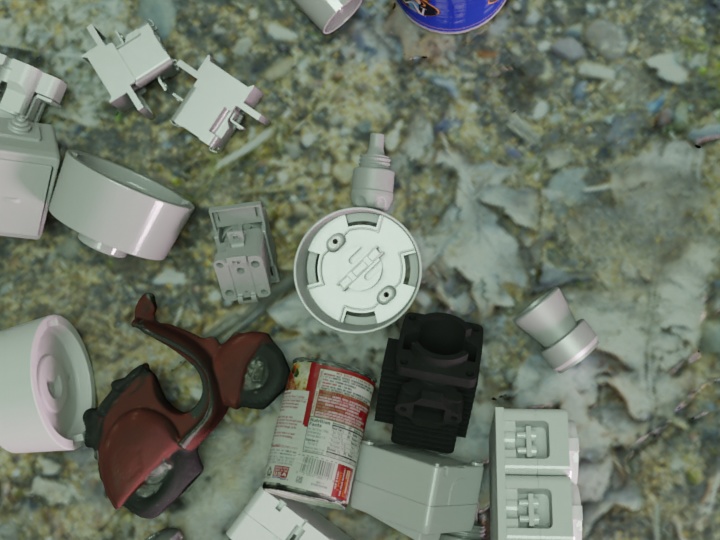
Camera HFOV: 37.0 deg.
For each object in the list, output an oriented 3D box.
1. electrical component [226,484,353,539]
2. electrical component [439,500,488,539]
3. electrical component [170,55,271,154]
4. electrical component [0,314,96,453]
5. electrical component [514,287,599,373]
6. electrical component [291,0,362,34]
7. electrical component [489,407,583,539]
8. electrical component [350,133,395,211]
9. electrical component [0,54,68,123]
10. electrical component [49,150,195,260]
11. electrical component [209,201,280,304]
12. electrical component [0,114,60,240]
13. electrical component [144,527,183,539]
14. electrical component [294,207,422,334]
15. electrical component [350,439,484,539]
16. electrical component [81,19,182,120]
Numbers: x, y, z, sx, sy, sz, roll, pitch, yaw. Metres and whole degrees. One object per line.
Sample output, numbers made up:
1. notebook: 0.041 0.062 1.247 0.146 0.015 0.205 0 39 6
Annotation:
1. electrical component: -0.057 0.218 0.862 0.089 0.050 0.055 36 91 4
2. electrical component: 0.082 0.213 0.856 0.048 0.048 0.062 8 81 4
3. electrical component: -0.118 -0.134 0.879 0.081 0.042 0.063 34 95 5
4. electrical component: -0.262 0.094 0.854 0.060 0.108 0.108 -11 88 10
5. electrical component: 0.156 0.048 0.853 0.045 0.045 0.055 -39 87 2
6. electrical component: -0.026 -0.246 0.873 0.079 0.044 0.077 -42 86 2
7. electrical component: 0.131 0.187 0.805 0.062 0.089 0.150 0 66 3
8. electrical component: 0.011 -0.080 0.872 0.035 0.035 0.061 5 87 4
9. electrical component: -0.289 -0.142 0.884 0.078 0.058 0.057 22 88 4
10. electrical component: -0.193 -0.045 0.852 0.108 0.108 0.060 26 97 4
11. electrical component: -0.092 -0.011 0.857 0.042 0.063 0.081 -7 130 5
12. electrical component: -0.276 -0.076 0.851 0.062 0.061 0.096 7 125 -27
13. electrical component: -0.155 0.244 0.872 0.048 0.048 0.062 -32 93 3
14. electrical component: 0.000 0.000 0.856 0.099 0.064 0.099 0 89 4
15. electrical component: 0.038 0.170 0.838 0.096 0.062 0.061 10 89 43
16. electrical component: -0.186 -0.169 0.885 0.064 0.042 0.081 -32 87 -1
